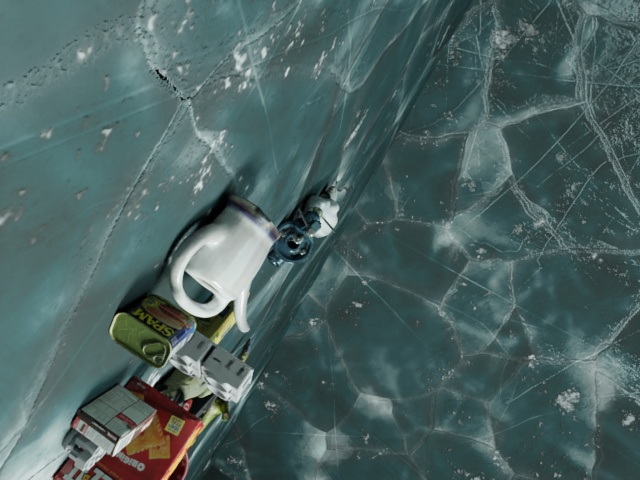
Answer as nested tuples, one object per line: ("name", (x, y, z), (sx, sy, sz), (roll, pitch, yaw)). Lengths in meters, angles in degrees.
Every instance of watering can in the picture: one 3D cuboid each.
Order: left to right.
("watering can", (-0.160, 0.052, 0.972), (0.226, 0.105, 0.342), (-57, 155, -13))

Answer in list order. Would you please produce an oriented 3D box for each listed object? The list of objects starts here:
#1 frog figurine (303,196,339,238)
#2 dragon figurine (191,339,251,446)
("frog figurine", (0.005, -0.081, 1.617), (0.139, 0.123, 0.157), (-34, 174, -23))
("dragon figurine", (-0.367, 0.537, 1.778), (0.239, 0.121, 0.419), (-42, -169, 35))
